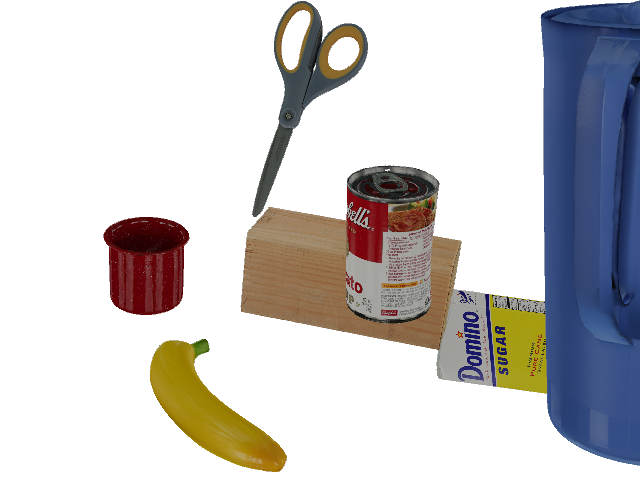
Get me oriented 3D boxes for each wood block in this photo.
[{"bbox_3d":[0.031,0.037,1.092,0.206,0.091,0.090,11,22,10],"label":"wood block"}]

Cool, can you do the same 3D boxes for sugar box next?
[{"bbox_3d":[0.214,0.110,1.121,0.176,0.093,0.048,6,21,3],"label":"sugar box"}]

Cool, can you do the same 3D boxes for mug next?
[{"bbox_3d":[-0.201,0.025,1.193,0.093,0.081,0.117,-19,35,-39],"label":"mug"}]

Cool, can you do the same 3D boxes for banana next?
[{"bbox_3d":[-0.093,0.124,0.844,0.069,0.037,0.198,-9,28,-21],"label":"banana"}]

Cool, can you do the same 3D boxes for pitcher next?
[{"bbox_3d":[0.176,-0.004,0.569,0.149,0.243,0.145,-5,17,-12],"label":"pitcher"}]

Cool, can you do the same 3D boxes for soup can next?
[{"bbox_3d":[0.053,0.003,0.804,0.068,0.102,0.068,0,25,0],"label":"soup can"}]

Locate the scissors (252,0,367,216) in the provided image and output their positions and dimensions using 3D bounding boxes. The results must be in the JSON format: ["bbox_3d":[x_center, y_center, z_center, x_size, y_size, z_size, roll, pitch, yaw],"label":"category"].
[{"bbox_3d":[-0.009,-0.119,0.977,0.096,0.202,0.016,3,-4,11],"label":"scissors"}]
